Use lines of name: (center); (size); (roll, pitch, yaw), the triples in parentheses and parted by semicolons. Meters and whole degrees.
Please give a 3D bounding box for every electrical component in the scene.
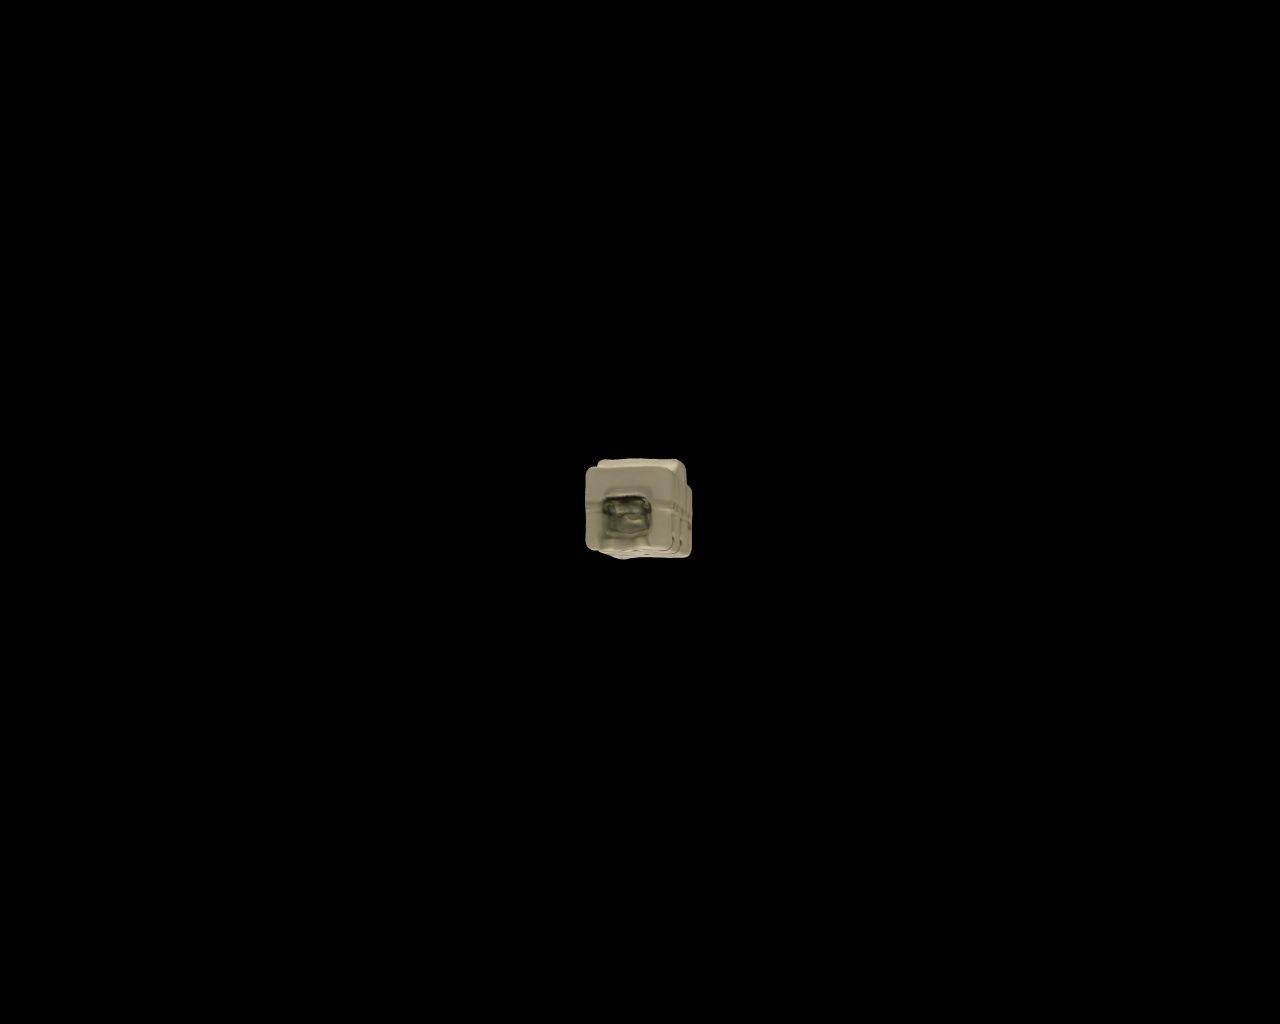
electrical component: (0.001, -0.003, 0.650); (0.050, 0.055, 0.089); (-1, -7, 11)
